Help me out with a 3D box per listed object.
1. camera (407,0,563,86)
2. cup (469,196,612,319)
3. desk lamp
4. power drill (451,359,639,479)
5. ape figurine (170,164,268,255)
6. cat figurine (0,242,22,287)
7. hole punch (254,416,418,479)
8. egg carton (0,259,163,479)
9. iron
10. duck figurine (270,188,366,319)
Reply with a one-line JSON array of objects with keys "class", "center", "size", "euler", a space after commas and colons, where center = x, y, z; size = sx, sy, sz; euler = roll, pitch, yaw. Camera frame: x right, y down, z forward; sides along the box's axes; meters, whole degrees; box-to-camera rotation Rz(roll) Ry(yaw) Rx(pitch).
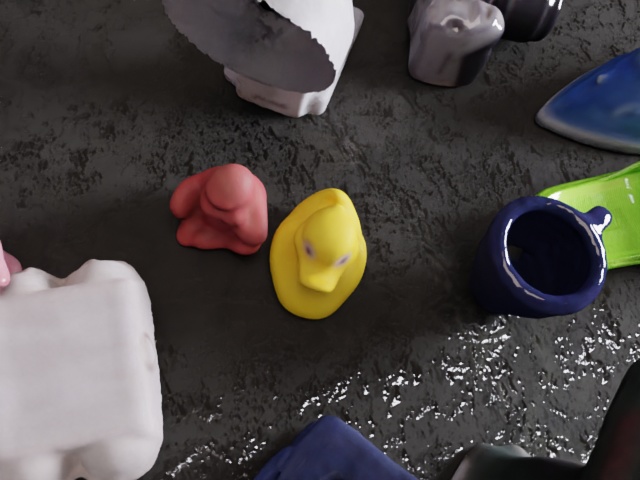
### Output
[{"class": "camera", "center": [0.161, -0.227, 0.543], "size": [0.137, 0.100, 0.143], "euler": [10, 68, -8]}, {"class": "cup", "center": [0.169, 0.017, 0.456], "size": [0.118, 0.095, 0.091], "euler": [-31, 78, -20]}, {"class": "desk lamp", "center": [-0.023, -0.184, 0.429], "size": [0.118, 0.213, 0.203], "euler": [22, 67, -2]}, {"class": "power drill", "center": [0.137, 0.175, 0.328], "size": [0.075, 0.208, 0.230], "euler": [38, 67, 5]}, {"class": "ape figurine", "center": [-0.069, -0.028, 0.427], "size": [0.078, 0.092, 0.076], "euler": [45, 68, 7]}, {"class": "cat figurine", "center": [-0.247, -0.002, 0.367], "size": [0.067, 0.117, 0.127], "euler": [-35, 80, -21]}, {"class": "hole punch", "center": [0.003, 0.178, 0.364], "size": [0.101, 0.091, 0.109], "euler": [41, 67, 6]}, {"class": "egg carton", "center": [-0.161, 0.088, 0.377], "size": [0.107, 0.069, 0.150], "euler": [-9, 72, -14]}, {"class": "iron", "center": [0.348, -0.158, 0.533], "size": [0.259, 0.141, 0.118], "euler": [-9, 71, -14]}, {"class": "duck figurine", "center": [0.004, 0.002, 0.434], "size": [0.077, 0.086, 0.104], "euler": [16, 67, -5]}]
